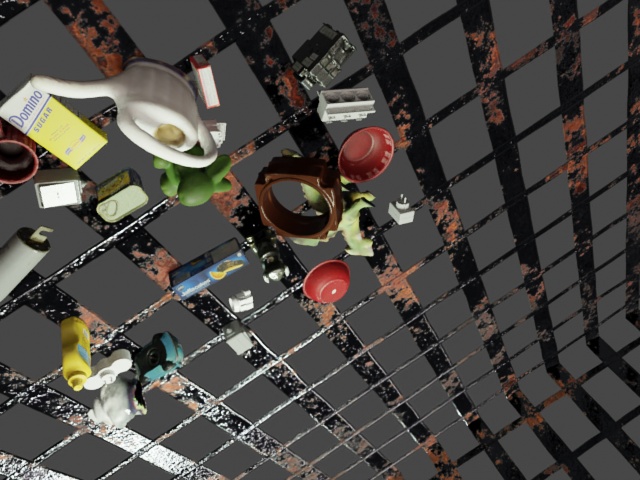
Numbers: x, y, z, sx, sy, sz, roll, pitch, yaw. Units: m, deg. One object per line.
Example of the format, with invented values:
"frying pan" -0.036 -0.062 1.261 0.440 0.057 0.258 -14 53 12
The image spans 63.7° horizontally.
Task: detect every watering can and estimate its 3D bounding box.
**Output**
"watering can" -0.333 -0.258 0.948 0.102 0.230 0.344 -38 136 28

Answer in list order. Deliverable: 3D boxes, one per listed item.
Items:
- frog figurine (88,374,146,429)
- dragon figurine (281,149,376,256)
"frog figurine" -0.586 0.464 1.454 0.160 0.123 0.136 -17 99 -4
"dragon figurine" 0.004 -0.069 1.374 0.407 0.125 0.239 28 116 -27
